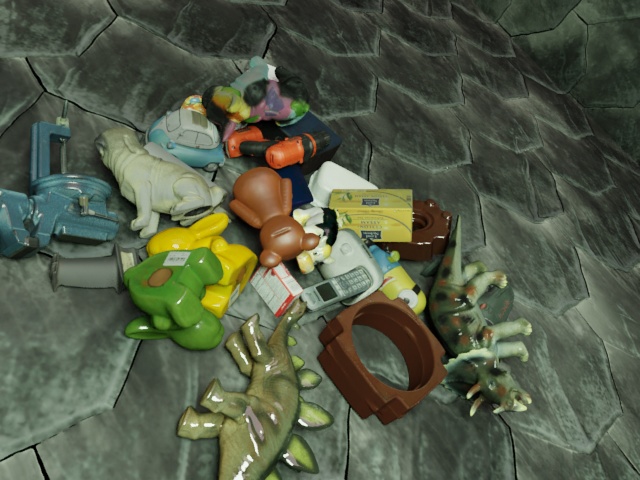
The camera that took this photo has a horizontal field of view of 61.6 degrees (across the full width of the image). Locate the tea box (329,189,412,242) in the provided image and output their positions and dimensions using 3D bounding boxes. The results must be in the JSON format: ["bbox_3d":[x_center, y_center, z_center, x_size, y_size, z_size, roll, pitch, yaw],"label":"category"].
[{"bbox_3d":[0.108,-0.051,1.124,0.170,0.098,0.068,-1,43,10],"label":"tea box"}]

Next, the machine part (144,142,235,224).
[{"bbox_3d":[-0.262,-0.104,0.995,0.243,0.079,0.079,34,42,-2],"label":"machine part"}]

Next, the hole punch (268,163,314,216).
[{"bbox_3d":[-0.084,-0.094,1.098,0.116,0.092,0.142,-7,61,-33],"label":"hole punch"}]

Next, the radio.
[{"bbox_3d":[-0.073,-0.261,1.264,0.230,0.073,0.131,41,43,7],"label":"radio"}]

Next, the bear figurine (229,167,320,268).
[{"bbox_3d":[-0.079,-0.033,0.962,0.120,0.131,0.196,-29,67,-5],"label":"bear figurine"}]

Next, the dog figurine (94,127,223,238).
[{"bbox_3d":[-0.272,-0.119,0.908,0.172,0.121,0.190,-17,82,-20],"label":"dog figurine"}]

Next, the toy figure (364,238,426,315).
[{"bbox_3d":[0.145,0.080,1.099,0.089,0.082,0.180,-16,61,-40],"label":"toy figure"}]

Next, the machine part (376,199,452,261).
[{"bbox_3d":[0.208,-0.027,1.201,0.179,0.056,0.179,-2,40,2],"label":"machine part"}]

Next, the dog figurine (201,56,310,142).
[{"bbox_3d":[-0.130,-0.270,1.090,0.191,0.108,0.219,25,41,-3],"label":"dog figurine"}]

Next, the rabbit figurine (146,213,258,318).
[{"bbox_3d":[-0.200,0.022,0.901,0.173,0.121,0.162,19,44,9],"label":"rabbit figurine"}]

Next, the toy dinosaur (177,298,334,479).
[{"bbox_3d":[-0.090,0.268,0.761,0.198,0.105,0.471,34,47,-8],"label":"toy dinosaur"}]

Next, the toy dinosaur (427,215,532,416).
[{"bbox_3d":[0.283,0.151,1.052,0.192,0.131,0.405,-18,61,-9],"label":"toy dinosaur"}]

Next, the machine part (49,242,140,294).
[{"bbox_3d":[-0.346,0.045,0.836,0.139,0.039,0.084,-3,64,-38],"label":"machine part"}]

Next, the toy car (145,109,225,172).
[{"bbox_3d":[-0.259,-0.203,1.067,0.161,0.103,0.109,8,50,-25],"label":"toy car"}]

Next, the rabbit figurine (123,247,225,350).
[{"bbox_3d":[-0.213,0.111,0.797,0.159,0.170,0.121,-7,42,14],"label":"rabbit figurine"}]

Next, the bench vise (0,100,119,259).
[{"bbox_3d":[-0.422,-0.088,0.827,0.223,0.129,0.240,6,67,-39],"label":"bench vise"}]

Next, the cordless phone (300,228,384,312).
[{"bbox_3d":[0.017,0.065,1.028,0.184,0.088,0.147,-16,64,-37],"label":"cordless phone"}]

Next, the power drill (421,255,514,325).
[{"bbox_3d":[0.321,0.123,1.177,0.232,0.086,0.207,-28,67,-40],"label":"power drill"}]

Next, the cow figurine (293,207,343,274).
[{"bbox_3d":[-0.002,-0.001,1.010,0.098,0.068,0.167,-11,36,6],"label":"cow figurine"}]

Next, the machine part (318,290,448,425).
[{"bbox_3d":[0.111,0.205,0.960,0.201,0.087,0.201,-24,67,-44],"label":"machine part"}]
